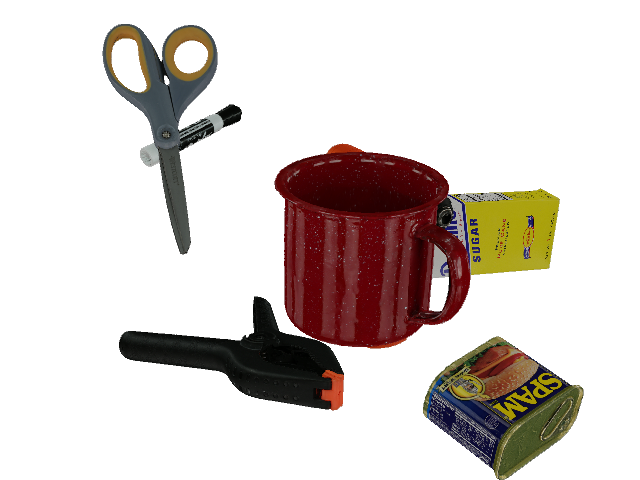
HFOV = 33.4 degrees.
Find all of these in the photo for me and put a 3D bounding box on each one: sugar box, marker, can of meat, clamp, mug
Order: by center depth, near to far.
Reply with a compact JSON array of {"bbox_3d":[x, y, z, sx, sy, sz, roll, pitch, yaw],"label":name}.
[{"bbox_3d":[0.030,0.008,0.578,0.117,0.081,0.093,20,30,35],"label":"mug"},{"bbox_3d":[0.146,0.131,0.859,0.101,0.057,0.084,-24,44,-35],"label":"can of meat"},{"bbox_3d":[-0.049,0.096,0.932,0.210,0.036,0.164,15,22,38],"label":"clamp"},{"bbox_3d":[-0.122,-0.103,1.028,0.120,0.020,0.020,-33,21,-37],"label":"marker"},{"bbox_3d":[0.193,-0.008,1.259,0.176,0.093,0.048,-5,21,-25],"label":"sugar box"}]

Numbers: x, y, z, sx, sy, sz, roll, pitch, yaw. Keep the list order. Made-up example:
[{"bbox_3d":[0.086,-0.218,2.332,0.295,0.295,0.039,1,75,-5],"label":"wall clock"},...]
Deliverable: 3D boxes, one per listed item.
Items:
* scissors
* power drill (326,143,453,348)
[{"bbox_3d":[-0.100,-0.089,0.798,0.096,0.202,0.016,-23,-23,-15],"label":"scissors"},{"bbox_3d":[0.060,0.010,1.077,0.057,0.188,0.185,-8,25,-31],"label":"power drill"}]
